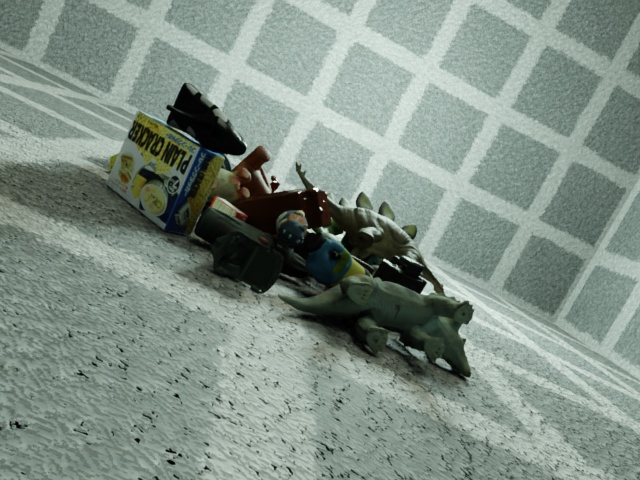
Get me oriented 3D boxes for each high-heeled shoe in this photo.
[{"bbox_3d":[-0.195,-0.206,0.954,0.145,0.086,0.249,27,12,-14],"label":"high-heeled shoe"}]

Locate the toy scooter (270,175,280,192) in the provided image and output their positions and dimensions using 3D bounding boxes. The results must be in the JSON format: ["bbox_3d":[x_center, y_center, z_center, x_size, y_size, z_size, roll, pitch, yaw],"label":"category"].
[{"bbox_3d":[-0.126,-0.101,1.512,0.184,0.135,0.075,31,6,19],"label":"toy scooter"}]

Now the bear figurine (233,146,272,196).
[{"bbox_3d":[-0.132,-0.106,1.288,0.195,0.120,0.132,48,-31,-11],"label":"bear figurine"}]

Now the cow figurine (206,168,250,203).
[{"bbox_3d":[-0.258,-0.117,1.130,0.127,0.085,0.195,-21,-18,38],"label":"cow figurine"}]

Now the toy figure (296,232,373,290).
[{"bbox_3d":[0.035,0.057,0.987,0.180,0.089,0.082,53,-3,-28],"label":"toy figure"}]

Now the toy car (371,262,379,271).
[{"bbox_3d":[0.178,0.111,1.345,0.201,0.073,0.056,20,6,-42],"label":"toy car"}]

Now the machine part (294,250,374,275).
[{"bbox_3d":[0.022,0.053,1.129,0.179,0.056,0.179,20,-7,3],"label":"machine part"}]

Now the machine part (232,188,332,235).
[{"bbox_3d":[-0.083,-0.055,1.143,0.202,0.087,0.201,-10,1,10],"label":"machine part"}]

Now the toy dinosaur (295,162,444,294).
[{"bbox_3d":[0.119,-0.016,1.264,0.471,0.105,0.199,37,35,-11],"label":"toy dinosaur"}]

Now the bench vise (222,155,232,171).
[{"bbox_3d":[-0.308,-0.203,1.362,0.224,0.128,0.241,25,32,5],"label":"bench vise"}]

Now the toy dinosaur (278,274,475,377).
[{"bbox_3d":[0.109,0.119,0.916,0.405,0.131,0.192,21,-4,-15],"label":"toy dinosaur"}]

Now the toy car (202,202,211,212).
[{"bbox_3d":[-0.271,-0.092,1.244,0.202,0.053,0.089,26,-11,-34],"label":"toy car"}]

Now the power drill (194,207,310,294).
[{"bbox_3d":[-0.107,0.023,0.925,0.232,0.086,0.207,29,11,-11],"label":"power drill"}]

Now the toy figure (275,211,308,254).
[{"bbox_3d":[-0.051,-0.018,0.952,0.058,0.064,0.154,4,9,-2],"label":"toy figure"}]

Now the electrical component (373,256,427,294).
[{"bbox_3d":[0.160,0.099,1.128,0.115,0.134,0.058,18,14,-48],"label":"electrical component"}]

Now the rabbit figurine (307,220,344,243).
[{"bbox_3d":[-0.003,-0.004,1.319,0.159,0.121,0.170,18,7,-17],"label":"rabbit figurine"}]

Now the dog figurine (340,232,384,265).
[{"bbox_3d":[0.099,0.025,1.440,0.108,0.219,0.191,23,51,-12],"label":"dog figurine"}]
